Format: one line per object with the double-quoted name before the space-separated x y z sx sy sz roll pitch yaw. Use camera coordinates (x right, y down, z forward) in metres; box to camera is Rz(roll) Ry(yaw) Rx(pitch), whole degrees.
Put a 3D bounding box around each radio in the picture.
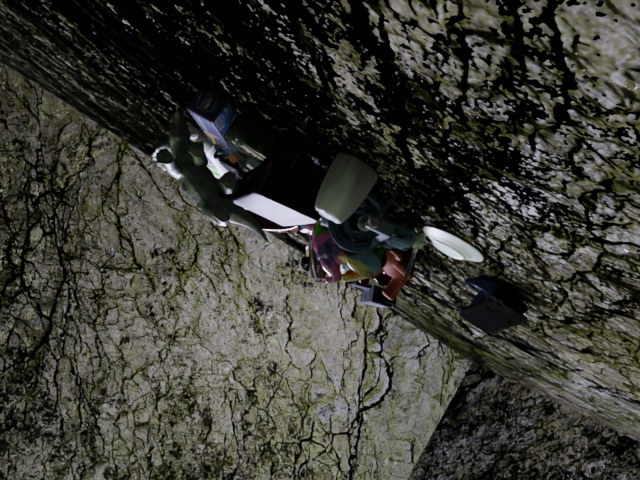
"radio" -0.080 -0.085 1.034 0.131 0.073 0.230 25 170 -18

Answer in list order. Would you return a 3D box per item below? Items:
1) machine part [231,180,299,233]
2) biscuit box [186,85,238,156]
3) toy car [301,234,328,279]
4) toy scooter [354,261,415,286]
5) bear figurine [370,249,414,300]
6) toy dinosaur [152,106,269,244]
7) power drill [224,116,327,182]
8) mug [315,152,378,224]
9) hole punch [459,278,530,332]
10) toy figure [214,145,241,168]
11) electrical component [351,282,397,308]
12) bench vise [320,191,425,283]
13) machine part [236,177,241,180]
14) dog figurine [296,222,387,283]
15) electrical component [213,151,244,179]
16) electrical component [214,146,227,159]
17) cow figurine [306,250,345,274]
"machine part" -0.138 -0.090 1.420 0.201 0.087 0.201 6 165 -10
"biscuit box" -0.201 -0.236 1.080 0.063 0.059 0.202 30 173 8
"toy car" -0.003 -0.004 1.334 0.089 0.202 0.053 4 178 29
"toy scooter" 0.165 0.084 1.479 0.184 0.135 0.075 25 169 38
"bear figurine" 0.163 0.057 1.326 0.120 0.132 0.195 49 -172 26
"toy dinosaur" -0.271 -0.127 1.290 0.404 0.131 0.192 53 172 0
"power drill" -0.090 -0.155 1.104 0.232 0.086 0.207 32 178 -9
"mug" 0.041 -0.081 0.927 0.081 0.107 0.109 31 171 19
"hole punch" 0.379 0.132 1.166 0.142 0.092 0.116 37 142 -22
"toy figure" -0.185 -0.201 1.263 0.154 0.058 0.064 34 -165 -46
"electrical component" 0.140 0.148 1.444 0.119 0.047 0.075 17 164 -24
"bench vise" 0.109 -0.021 1.035 0.224 0.129 0.240 29 178 -2
"machine part" -0.218 -0.165 1.606 0.079 0.079 0.243 33 171 -12
"dog figurine" 0.036 -0.018 1.206 0.192 0.108 0.219 -12 107 47
"electrical component" -0.197 -0.192 1.405 0.134 0.058 0.114 29 175 24
"electrical component" -0.230 -0.229 1.289 0.094 0.021 0.063 46 -152 -33
"cow figurine" 0.049 0.058 1.516 0.168 0.068 0.098 32 -176 33
